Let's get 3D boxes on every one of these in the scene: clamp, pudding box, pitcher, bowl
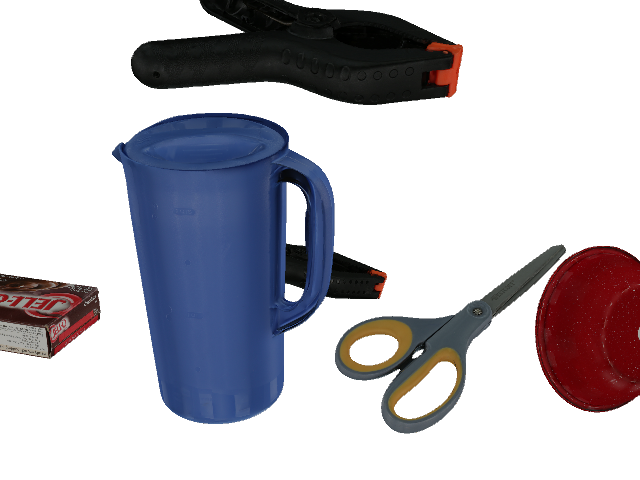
[{"bbox_3d":[-0.030,0.029,1.142,0.210,0.036,0.164,16,18,-6],"label":"clamp"},{"bbox_3d":[-0.275,0.069,0.990,0.114,0.039,0.090,5,20,18],"label":"pudding box"},{"bbox_3d":[-0.014,-0.101,0.575,0.172,0.039,0.120,14,43,17],"label":"clamp"},{"bbox_3d":[-0.078,0.026,0.875,0.144,0.243,0.149,-12,27,-21],"label":"pitcher"},{"bbox_3d":[0.283,0.086,1.008,0.161,0.162,0.055,0,0,-27],"label":"bowl"}]

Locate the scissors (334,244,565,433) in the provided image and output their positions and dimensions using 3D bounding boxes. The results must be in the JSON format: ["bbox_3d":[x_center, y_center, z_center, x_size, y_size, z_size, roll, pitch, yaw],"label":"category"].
[{"bbox_3d":[0.085,0.049,0.724,0.096,0.016,0.201,23,49,21],"label":"scissors"}]
